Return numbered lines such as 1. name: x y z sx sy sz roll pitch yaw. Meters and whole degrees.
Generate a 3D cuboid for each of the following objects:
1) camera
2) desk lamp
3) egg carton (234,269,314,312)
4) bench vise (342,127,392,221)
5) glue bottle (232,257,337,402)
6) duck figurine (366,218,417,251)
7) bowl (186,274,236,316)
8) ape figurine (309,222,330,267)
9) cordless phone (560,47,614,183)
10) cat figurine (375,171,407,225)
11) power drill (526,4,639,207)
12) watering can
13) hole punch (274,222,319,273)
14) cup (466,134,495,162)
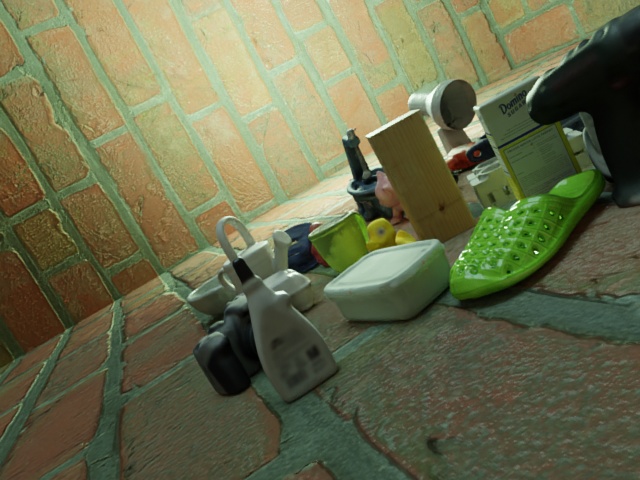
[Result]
1. camera: -0.088 0.131 0.781 0.143 0.101 0.136 -35 12 -32
2. desk lamp: 0.314 -0.286 1.439 0.118 0.214 0.202 -33 11 -20
3. egg carton: -0.083 0.108 0.978 0.150 0.069 0.107 -31 10 -12
4. bench vise: 0.091 -0.146 1.331 0.122 0.220 0.206 -35 12 -29
5. glue bottle: -0.051 0.094 0.653 0.078 0.173 0.037 -31 10 -11
6. duck figurine: 0.109 0.004 0.915 0.077 0.086 0.105 -20 14 42
7. bowl: -0.199 0.116 1.241 0.167 0.075 0.167 -28 10 6
8. ape figurine: 0.011 0.004 1.171 0.077 0.092 0.076 -23 12 28
9. cordless phone: 0.405 -0.181 0.741 0.147 0.185 0.094 -24 11 24
10. cat figurine: 0.163 -0.101 1.205 0.067 0.118 0.128 -19 14 42
11. power drill: 0.358 -0.150 0.648 0.076 0.208 0.229 -36 12 -34
12. watering can: -0.127 0.038 1.087 0.173 0.194 0.101 -28 10 5
13. hole punch: -0.052 0.022 1.257 0.108 0.091 0.101 -24 11 26
14. cup: 0.337 -0.156 1.062 0.118 0.095 0.091 -29 10 -1
